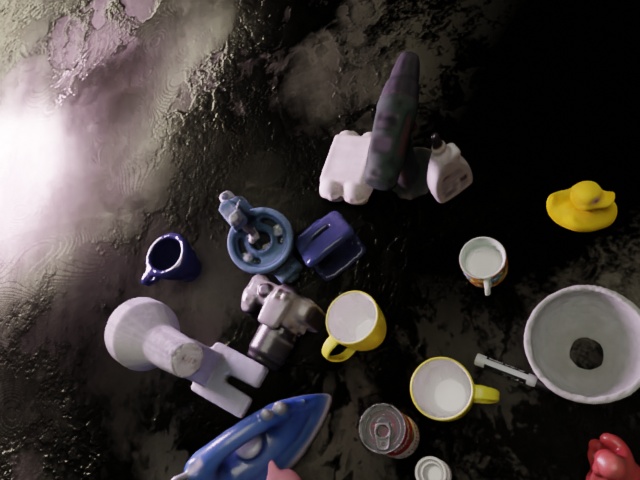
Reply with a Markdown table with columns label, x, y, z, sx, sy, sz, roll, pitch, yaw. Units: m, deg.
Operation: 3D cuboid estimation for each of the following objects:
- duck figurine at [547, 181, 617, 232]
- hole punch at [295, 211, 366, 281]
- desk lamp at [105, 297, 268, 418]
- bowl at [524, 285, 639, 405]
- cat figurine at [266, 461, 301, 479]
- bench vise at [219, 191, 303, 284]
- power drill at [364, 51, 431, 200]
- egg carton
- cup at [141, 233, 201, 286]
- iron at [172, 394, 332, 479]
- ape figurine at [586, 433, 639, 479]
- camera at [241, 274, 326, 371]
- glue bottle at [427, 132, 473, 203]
| label | x | y | z | sx | sy | sz | roll | pitch | yaw |
| --- | --- | --- | --- | --- | --- | --- | --- | --- | --- |
| duck figurine | 0.410 | -0.062 | 0.897 | 0.104 | 0.086 | 0.077 | 10 | 70 | 26 |
| hole punch | 0.009 | 0.004 | 1.027 | 0.108 | 0.091 | 0.101 | -39 | 58 | 1 |
| desk lamp | -0.225 | 0.193 | 0.960 | 0.202 | 0.214 | 0.118 | 19 | 74 | 29 |
| bowl | 0.378 | 0.154 | 0.812 | 0.167 | 0.075 | 0.167 | -9 | 63 | 18 |
| cat figurine | -0.049 | 0.397 | 0.846 | 0.067 | 0.118 | 0.128 | -5 | 64 | 21 |
| bench vise | -0.140 | -0.021 | 1.024 | 0.206 | 0.220 | 0.121 | 27 | 78 | 31 |
| power drill | 0.144 | -0.172 | 0.987 | 0.075 | 0.209 | 0.230 | 9 | 70 | 26 |
| egg carton | 0.064 | -0.138 | 1.085 | 0.107 | 0.070 | 0.150 | 9 | 70 | 26 |
| cup | -0.285 | 0.055 | 1.121 | 0.091 | 0.095 | 0.118 | 39 | 84 | 32 |
| iron | -0.106 | 0.312 | 0.896 | 0.258 | 0.142 | 0.118 | -40 | 58 | 1 |
| ape figurine | 0.374 | 0.291 | 0.737 | 0.078 | 0.092 | 0.076 | -46 | 58 | -3 |
| camera | -0.084 | 0.144 | 0.992 | 0.142 | 0.101 | 0.137 | 22 | 76 | 29 |
| glue bottle | 0.209 | -0.128 | 0.960 | 0.078 | 0.174 | 0.037 | -35 | 58 | 4 |
